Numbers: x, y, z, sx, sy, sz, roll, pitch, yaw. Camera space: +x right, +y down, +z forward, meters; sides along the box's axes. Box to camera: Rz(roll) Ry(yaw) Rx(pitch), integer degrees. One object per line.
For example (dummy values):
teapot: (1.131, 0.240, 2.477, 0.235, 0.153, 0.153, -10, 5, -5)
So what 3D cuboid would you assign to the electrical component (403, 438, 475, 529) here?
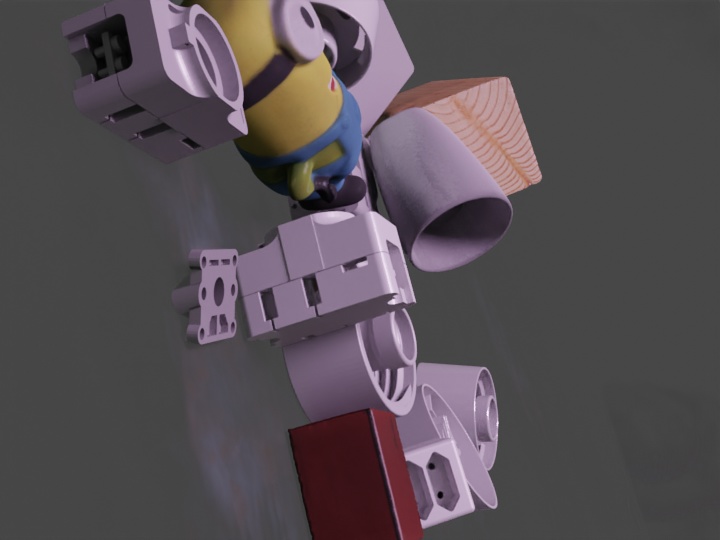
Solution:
electrical component: (0.027, 0.139, 0.688, 0.077, 0.066, 0.047, 143, -69, -75)

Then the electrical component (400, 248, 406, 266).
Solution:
electrical component: (0.000, 0.000, 0.746, 0.048, 0.062, 0.048, -18, 90, -75)

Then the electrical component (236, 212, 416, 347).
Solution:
electrical component: (-0.022, 0.003, 0.611, 0.050, 0.089, 0.055, 28, 46, -69)

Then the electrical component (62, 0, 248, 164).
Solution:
electrical component: (-0.095, -0.095, 0.531, 0.089, 0.056, 0.050, 31, 43, -68)

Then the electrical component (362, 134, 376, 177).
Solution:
electrical component: (0.000, -0.085, 0.829, 0.040, 0.078, 0.040, 64, 2, -4)

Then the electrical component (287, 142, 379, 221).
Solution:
electrical component: (-0.021, -0.065, 0.769, 0.056, 0.050, 0.089, 42, 33, -62)

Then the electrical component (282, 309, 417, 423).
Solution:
electrical component: (0.001, 0.047, 0.679, 0.108, 0.060, 0.108, -15, 90, -71)

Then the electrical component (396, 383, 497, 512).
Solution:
electrical component: (0.054, 0.132, 0.781, 0.099, 0.064, 0.099, -18, 90, -76)

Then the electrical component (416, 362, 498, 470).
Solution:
electrical component: (0.086, 0.130, 0.945, 0.099, 0.064, 0.099, -4, 90, -71)

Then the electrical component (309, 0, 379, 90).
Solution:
electrical component: (-0.036, -0.172, 0.758, 0.099, 0.099, 0.064, 55, 28, -48)

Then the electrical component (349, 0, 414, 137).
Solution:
electrical component: (-0.012, -0.167, 0.859, 0.099, 0.048, 0.099, -55, 135, -26)
